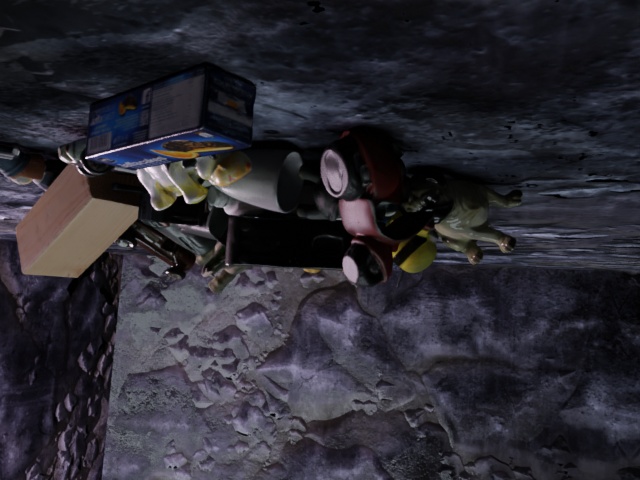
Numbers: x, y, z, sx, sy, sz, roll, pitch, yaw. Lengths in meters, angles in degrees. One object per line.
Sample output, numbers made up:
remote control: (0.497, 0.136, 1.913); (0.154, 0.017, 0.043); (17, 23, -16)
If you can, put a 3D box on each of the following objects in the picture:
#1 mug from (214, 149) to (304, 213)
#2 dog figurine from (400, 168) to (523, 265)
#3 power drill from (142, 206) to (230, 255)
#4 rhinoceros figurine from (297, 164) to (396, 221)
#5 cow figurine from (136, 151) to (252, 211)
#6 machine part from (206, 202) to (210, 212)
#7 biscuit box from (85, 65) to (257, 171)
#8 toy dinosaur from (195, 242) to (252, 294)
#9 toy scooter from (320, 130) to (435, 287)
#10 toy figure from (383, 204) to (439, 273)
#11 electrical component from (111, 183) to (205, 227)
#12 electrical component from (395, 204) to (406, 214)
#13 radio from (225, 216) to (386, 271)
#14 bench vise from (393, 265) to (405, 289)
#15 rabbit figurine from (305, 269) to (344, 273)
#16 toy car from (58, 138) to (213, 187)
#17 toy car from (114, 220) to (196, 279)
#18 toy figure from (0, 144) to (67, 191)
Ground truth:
mug: (-0.080, -0.086, 0.711); (0.107, 0.080, 0.109); (12, -165, 18)
dog figurine: (0.189, -0.047, 0.837); (0.190, 0.121, 0.172); (16, 158, -19)
power drill: (-0.223, -0.040, 0.888); (0.208, 0.086, 0.231); (2, 151, 33)
rhinoceros figurine: (0.047, -0.066, 0.740); (0.112, 0.073, 0.190); (7, -171, 30)
cow figurine: (-0.152, -0.095, 0.619); (0.167, 0.098, 0.068); (-9, -153, 42)
machine part: (-0.273, -0.056, 1.062); (0.243, 0.079, 0.079); (2, 174, 22)
biscuit box: (-0.154, -0.112, 0.528); (0.203, 0.059, 0.062); (-1, 172, 40)
toy dinosaur: (-0.183, 0.024, 1.214); (0.198, 0.105, 0.471); (-35, -173, 22)
toy scooter: (0.077, -0.044, 0.635); (0.135, 0.183, 0.075); (-18, -167, -29)
toy figure: (0.119, -0.016, 0.925); (0.180, 0.089, 0.082); (30, -160, 9)
electrical component: (-0.226, -0.048, 0.745); (0.119, 0.047, 0.075); (5, 180, -36)
electrical component: (0.195, -0.045, 1.005); (0.115, 0.058, 0.134); (1, 174, 1)
radio: (-0.021, 0.007, 0.778); (0.230, 0.073, 0.131); (1, 179, -5)
bench vise: (0.088, 0.013, 1.223); (0.241, 0.128, 0.223); (20, -174, 14)
rabbit figurine: (-0.002, -0.003, 1.040); (0.122, 0.162, 0.173); (3, 152, -17)
toy car: (-0.237, -0.102, 0.713); (0.201, 0.056, 0.074); (8, 179, -30)
toy car: (-0.299, 0.000, 0.994); (0.053, 0.089, 0.202); (-2, 151, 27)
toy figure: (-0.417, -0.102, 0.808); (0.064, 0.058, 0.154); (-31, 157, 24)
